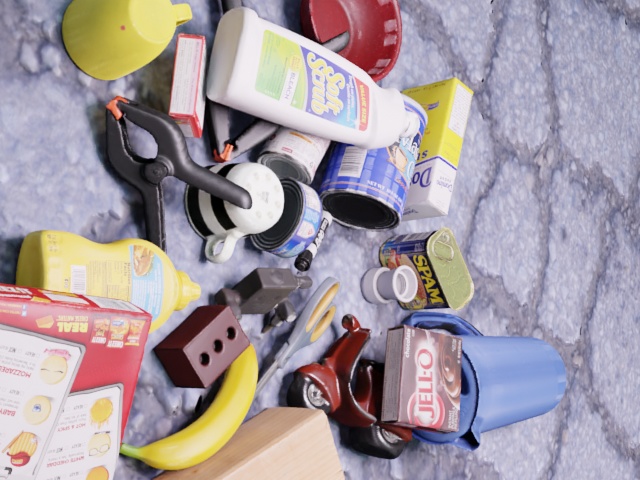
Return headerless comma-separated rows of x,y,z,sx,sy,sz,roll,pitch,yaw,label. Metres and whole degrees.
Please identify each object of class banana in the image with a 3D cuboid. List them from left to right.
-0.114,0.177,1.091,0.069,0.037,0.197,50,47,2,banana

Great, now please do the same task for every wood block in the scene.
-0.080,0.255,1.089,0.205,0.090,0.091,-25,104,-44,wood block

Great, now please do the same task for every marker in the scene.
-0.008,0.001,1.209,0.020,0.020,0.121,62,24,-20,marker

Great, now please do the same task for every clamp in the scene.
-0.163,-0.061,1.063,0.120,0.039,0.171,-41,99,6,clamp
-0.060,-0.178,1.172,0.164,0.036,0.210,18,80,-19,clamp

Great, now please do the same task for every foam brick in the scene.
-0.120,0.109,1.094,0.078,0.051,0.053,-45,116,-39,foam brick

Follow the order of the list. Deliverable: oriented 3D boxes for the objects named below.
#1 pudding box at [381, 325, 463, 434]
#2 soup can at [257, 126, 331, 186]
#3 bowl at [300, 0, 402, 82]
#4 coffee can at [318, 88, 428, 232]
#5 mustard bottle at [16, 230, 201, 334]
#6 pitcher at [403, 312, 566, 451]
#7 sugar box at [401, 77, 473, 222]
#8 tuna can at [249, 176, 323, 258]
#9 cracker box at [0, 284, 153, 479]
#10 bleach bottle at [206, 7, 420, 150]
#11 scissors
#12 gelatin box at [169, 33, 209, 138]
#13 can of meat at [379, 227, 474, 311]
0.117,0.161,1.224,0.089,0.039,0.113,15,69,-33,pudding box
-0.022,-0.115,1.209,0.068,0.069,0.102,44,57,-32,soup can
0.027,-0.263,1.286,0.161,0.055,0.162,7,80,-44,bowl
0.062,-0.094,1.266,0.102,0.103,0.140,34,62,-37,coffee can
-0.194,0.045,1.024,0.191,0.058,0.096,6,82,-44,mustard bottle
0.208,0.174,1.372,0.242,0.145,0.149,2,96,-48,pitcher
0.130,-0.112,1.343,0.048,0.094,0.176,33,62,-36,sugar box
-0.038,-0.024,1.169,0.033,0.086,0.086,24,68,-42,tuna can
-0.250,0.148,0.908,0.163,0.072,0.214,10,97,-43,cracker box
0.004,-0.163,1.151,0.250,0.068,0.102,14,85,-32,bleach bottle
-0.035,0.131,1.194,0.201,0.016,0.096,-56,161,-8,scissors
-0.135,-0.158,1.100,0.030,0.073,0.089,5,79,-1,gelatin box
0.132,0.039,1.331,0.057,0.084,0.102,-39,112,-40,can of meat
